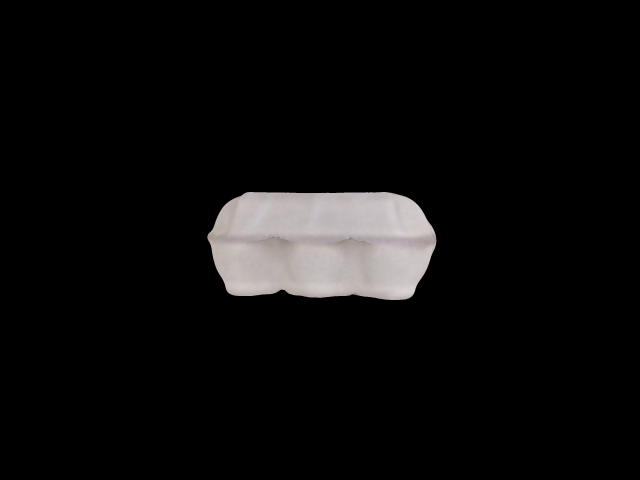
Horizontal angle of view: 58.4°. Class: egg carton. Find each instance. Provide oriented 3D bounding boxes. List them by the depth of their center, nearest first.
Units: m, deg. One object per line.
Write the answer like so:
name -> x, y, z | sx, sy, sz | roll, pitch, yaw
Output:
egg carton -> 0.004, 0.001, 0.400 | 0.150, 0.069, 0.107 | 0, 4, 7
